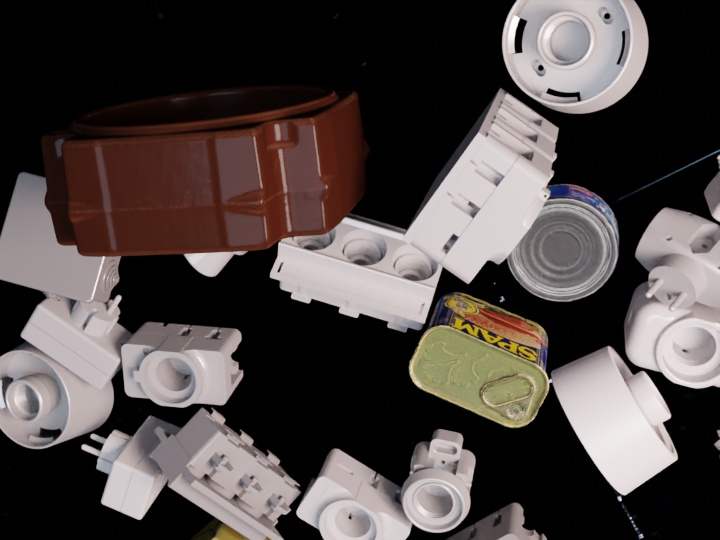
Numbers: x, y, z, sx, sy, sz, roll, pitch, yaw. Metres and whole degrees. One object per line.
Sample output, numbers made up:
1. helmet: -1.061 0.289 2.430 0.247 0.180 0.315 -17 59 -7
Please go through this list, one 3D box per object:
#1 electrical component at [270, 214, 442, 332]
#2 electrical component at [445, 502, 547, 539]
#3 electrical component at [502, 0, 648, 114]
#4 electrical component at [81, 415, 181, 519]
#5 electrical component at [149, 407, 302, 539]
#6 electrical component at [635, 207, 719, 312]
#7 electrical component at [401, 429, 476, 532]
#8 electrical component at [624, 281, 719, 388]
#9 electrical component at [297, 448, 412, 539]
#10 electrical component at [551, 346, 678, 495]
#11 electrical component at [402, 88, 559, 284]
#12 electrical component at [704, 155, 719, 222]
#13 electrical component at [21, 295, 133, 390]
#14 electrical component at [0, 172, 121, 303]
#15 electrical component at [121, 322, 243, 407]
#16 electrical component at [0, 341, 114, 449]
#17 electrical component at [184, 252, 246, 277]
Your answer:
1. electrical component: 0.000 0.000 0.838 0.121 0.078 0.063 16 142 5
2. electrical component: 0.110 0.250 0.918 0.089 0.055 0.050 -35 100 21
3. electrical component: 0.151 -0.160 0.761 0.099 0.064 0.099 3 100 19
4. electrical component: -0.204 0.163 0.937 0.076 0.083 0.047 23 113 3
5. electrical component: -0.109 0.172 0.905 0.063 0.079 0.121 -46 131 -3
6. electrical component: 0.234 0.002 0.774 0.077 0.079 0.043 33 144 23
7. electrical component: 0.065 0.182 0.901 0.058 0.057 0.078 11 112 8
8. electrical component: 0.251 0.051 0.810 0.095 0.059 0.053 14 113 6
9. electrical component: -0.002 0.206 0.926 0.089 0.055 0.050 32 114 -1
10. electrical component: 0.200 0.109 0.820 0.060 0.108 0.108 -33 101 15
11. electrical component: 0.091 -0.060 0.752 0.062 0.150 0.089 35 114 -1
12. electrical component: 0.288 -0.046 0.763 0.096 0.061 0.061 34 114 -2
13. electrical component: -0.230 0.044 0.917 0.083 0.047 0.075 35 113 -3
14. electrical component: -0.240 -0.024 0.876 0.100 0.048 0.099 15 86 6
15. electrical component: -0.151 0.080 0.909 0.089 0.055 0.050 4 111 11
16. electrical component: -0.278 0.108 0.956 0.099 0.064 0.099 5 103 22
17. electrical component: -0.111 -0.027 0.865 0.055 0.045 0.045 -35 100 21
